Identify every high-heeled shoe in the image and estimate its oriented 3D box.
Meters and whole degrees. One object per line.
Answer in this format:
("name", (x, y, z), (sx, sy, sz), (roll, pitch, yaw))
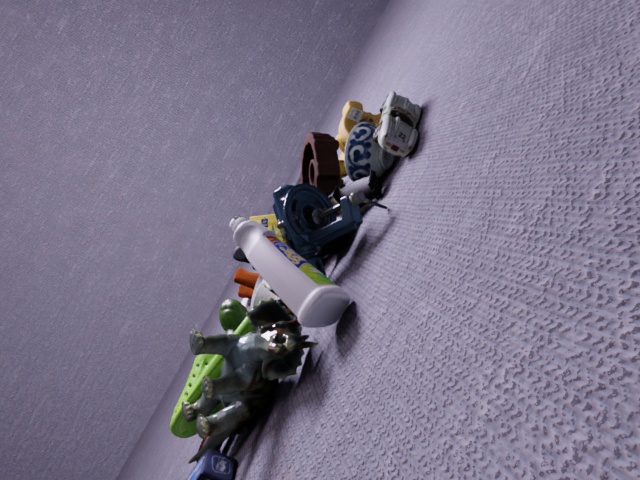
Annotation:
("high-heeled shoe", (-0.002, -0.003, 1.146), (0.145, 0.086, 0.249), (-54, 13, 0))

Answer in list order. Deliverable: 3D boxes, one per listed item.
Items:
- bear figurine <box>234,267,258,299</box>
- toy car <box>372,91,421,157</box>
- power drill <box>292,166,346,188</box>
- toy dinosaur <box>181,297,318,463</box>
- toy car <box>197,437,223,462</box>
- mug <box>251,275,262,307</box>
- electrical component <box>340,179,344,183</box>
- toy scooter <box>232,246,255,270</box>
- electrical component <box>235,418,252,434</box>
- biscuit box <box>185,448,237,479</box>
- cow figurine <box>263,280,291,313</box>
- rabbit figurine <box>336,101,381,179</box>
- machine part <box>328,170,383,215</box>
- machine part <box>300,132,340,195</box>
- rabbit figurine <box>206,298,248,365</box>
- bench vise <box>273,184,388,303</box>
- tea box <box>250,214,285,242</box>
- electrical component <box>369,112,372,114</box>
("bear figurine", (-0.138, 0.063, 1.456), (0.120, 0.132, 0.196), (88, -164, -59))
("toy car", (0.150, -0.224, 1.023), (0.056, 0.073, 0.202), (-56, 11, 41))
("power drill", (-0.005, -0.104, 1.339), (0.232, 0.086, 0.207), (-59, 34, 35))
("toy dinosaur", (-0.129, 0.246, 0.929), (0.131, 0.192, 0.404), (61, 145, 36))
("toy car", (-0.195, 0.362, 1.096), (0.089, 0.053, 0.202), (119, 176, -74))
("mug", (-0.119, 0.146, 1.311), (0.110, 0.080, 0.107), (23, 92, 47))
("electrical component", (0.022, -0.127, 1.431), (0.102, 0.045, 0.078), (-47, 15, 49))
("toy scooter", (-0.117, 0.052, 1.325), (0.135, 0.184, 0.075), (28, -103, -80))
("electrical component", (-0.139, 0.325, 1.037), (0.094, 0.021, 0.063), (-60, 10, 1))
("biscuit box", (-0.221, 0.459, 0.949), (0.202, 0.063, 0.059), (-56, 13, 20))
("cow figurine", (-0.074, 0.093, 1.105), (0.068, 0.167, 0.098), (-27, 30, -15))
("rabbit figurine", (0.089, -0.199, 1.219), (0.173, 0.122, 0.162), (110, 174, -64))
("machine part", (0.069, -0.081, 1.045), (0.039, 0.084, 0.139), (-39, 4, -41))
("machine part", (0.000, -0.141, 1.161), (0.179, 0.056, 0.179), (180, 90, -76))
("rabbit figurine", (-0.179, 0.218, 1.202), (0.159, 0.121, 0.170), (43, -142, -61))
("bench vise", (-0.002, -0.013, 0.958), (0.241, 0.129, 0.223), (-26, 67, 45))
("tea box", (-0.089, -0.028, 1.280), (0.170, 0.098, 0.068), (0, 93, 58))
("electrical component", (0.112, -0.263, 1.373), (0.119, 0.048, 0.075), (-59, 11, 6))
